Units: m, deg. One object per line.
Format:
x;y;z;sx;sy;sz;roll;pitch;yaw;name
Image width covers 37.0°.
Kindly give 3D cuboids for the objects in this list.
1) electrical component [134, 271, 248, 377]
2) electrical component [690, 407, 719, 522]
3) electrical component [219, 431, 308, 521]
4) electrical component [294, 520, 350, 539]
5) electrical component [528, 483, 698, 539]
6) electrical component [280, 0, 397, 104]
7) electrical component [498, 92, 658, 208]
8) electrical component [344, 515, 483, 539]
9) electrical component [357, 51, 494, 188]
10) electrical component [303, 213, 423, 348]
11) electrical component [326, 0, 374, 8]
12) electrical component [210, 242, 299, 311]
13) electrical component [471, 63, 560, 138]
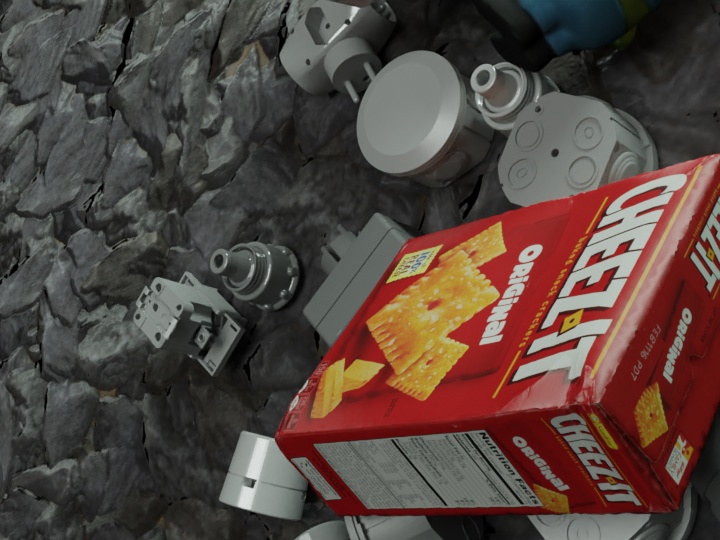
-0.125;0.036;0.780;0.081;0.064;0.042;40;104;39;electrical component
0.184;0.092;0.513;0.055;0.055;0.047;-50;48;18;electrical component
-0.059;0.134;0.704;0.055;0.055;0.047;6;78;41;electrical component
-0.015;0.188;0.656;0.045;0.045;0.055;-46;53;20;electrical component
0.127;0.115;0.554;0.080;0.051;0.080;-13;69;37;electrical component
-0.009;-0.150;0.750;0.077;0.043;0.079;-41;55;24;electrical component
0.123;-0.059;0.609;0.080;0.051;0.080;-13;70;37;electrical component
0.031;0.140;0.610;0.051;0.080;0.080;-31;59;23;electrical component
0.042;-0.094;0.687;0.080;0.051;0.080;-13;70;37;electrical component
0.000;0.000;0.697;0.083;0.047;0.075;-53;51;15;electrical component
-0.005;-0.206;0.633;0.095;0.059;0.053;-48;56;36;electrical component
-0.077;0.001;0.751;0.048;0.062;0.048;-13;70;37;electrical component
0.090;-0.103;0.642;0.043;0.062;0.043;-13;69;37;electrical component
